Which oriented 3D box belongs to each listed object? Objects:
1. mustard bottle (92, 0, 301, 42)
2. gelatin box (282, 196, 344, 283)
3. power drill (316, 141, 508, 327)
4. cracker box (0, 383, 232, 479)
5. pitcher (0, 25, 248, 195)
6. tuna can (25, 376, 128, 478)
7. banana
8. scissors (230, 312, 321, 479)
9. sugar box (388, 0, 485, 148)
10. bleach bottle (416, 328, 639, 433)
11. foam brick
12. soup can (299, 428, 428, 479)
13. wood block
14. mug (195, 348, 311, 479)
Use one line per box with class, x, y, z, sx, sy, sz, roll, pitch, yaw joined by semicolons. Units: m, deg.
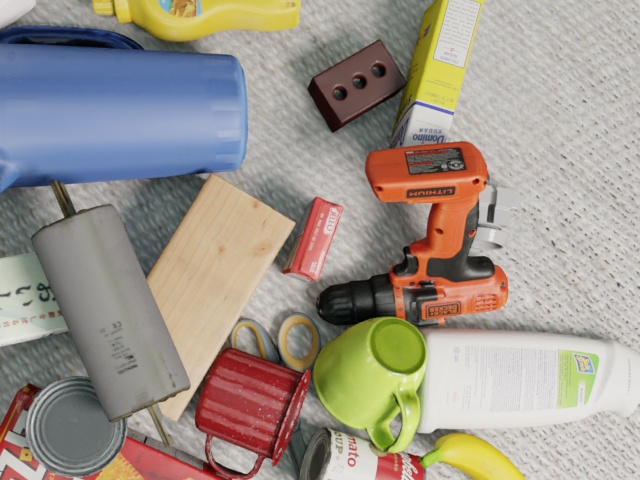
mustard bottle;-0.119;-0.235;1.010;0.191;0.058;0.096;-9;69;-7
gelatin box;-0.007;0.001;0.998;0.030;0.089;0.073;20;84;-6
power drill;0.083;0.003;0.979;0.184;0.057;0.188;-7;132;-2
cracker box;-0.208;0.249;0.968;0.213;0.072;0.164;25;84;-5
pitcher;-0.193;-0.122;0.971;0.242;0.145;0.149;-2;99;-11
tuna can;-0.209;0.161;0.923;0.086;0.034;0.086;1;81;-8
banana;0.171;0.244;1.025;0.197;0.037;0.069;43;64;-16
scissors;-0.015;0.157;1.025;0.096;0.016;0.202;-30;91;-5
sugar box;0.105;-0.142;1.018;0.048;0.093;0.176;18;84;-5
bleach bottle;0.214;0.141;1.033;0.250;0.068;0.102;5;89;-9
foam brick;0.034;-0.148;1.030;0.078;0.051;0.053;-32;91;-8
soup can;0.040;0.221;0.995;0.102;0.069;0.068;20;85;-15
wood block;-0.117;0.052;0.981;0.090;0.091;0.206;31;84;-4
mug;-0.066;0.159;0.969;0.081;0.093;0.117;19;86;8
